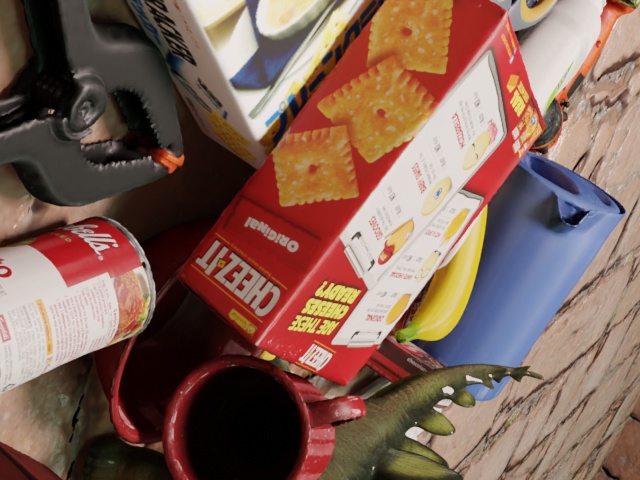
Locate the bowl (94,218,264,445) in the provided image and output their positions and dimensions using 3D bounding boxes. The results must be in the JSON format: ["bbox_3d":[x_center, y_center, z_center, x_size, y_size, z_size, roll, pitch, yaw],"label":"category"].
[{"bbox_3d":[-0.085,0.044,0.657,0.161,0.055,0.162,-42,152,-30],"label":"bowl"}]

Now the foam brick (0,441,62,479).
[{"bbox_3d":[-0.177,0.159,0.629,0.051,0.053,0.078,-52,153,-12],"label":"foam brick"}]

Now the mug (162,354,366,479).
[{"bbox_3d":[-0.028,0.116,0.657,0.117,0.093,0.081,-20,165,13],"label":"mug"}]

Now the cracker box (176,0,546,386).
[{"bbox_3d":[0.033,-0.028,0.619,0.213,0.072,0.164,-52,156,-1],"label":"cracker box"}]

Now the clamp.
[{"bbox_3d":[-0.117,-0.075,0.484,0.164,0.036,0.209,-62,157,6],"label":"clamp"}]

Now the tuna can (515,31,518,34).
[{"bbox_3d":[0.131,-0.169,0.828,0.086,0.034,0.086,-41,151,-30],"label":"tuna can"}]

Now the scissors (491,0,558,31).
[{"bbox_3d":[0.111,-0.127,0.717,0.096,0.016,0.202,9,108,-48],"label":"scissors"}]

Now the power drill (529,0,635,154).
[{"bbox_3d":[0.223,-0.165,0.944,0.188,0.057,0.184,-59,170,7],"label":"power drill"}]

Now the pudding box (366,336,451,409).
[{"bbox_3d":[0.080,0.117,1.002,0.039,0.090,0.113,-56,155,0],"label":"pudding box"}]

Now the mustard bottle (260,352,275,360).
[{"bbox_3d":[-0.005,0.001,0.747,0.192,0.058,0.096,-67,165,19],"label":"mustard bottle"}]

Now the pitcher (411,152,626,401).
[{"bbox_3d":[0.188,0.033,1.076,0.148,0.145,0.243,4,120,-49],"label":"pitcher"}]

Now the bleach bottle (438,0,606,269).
[{"bbox_3d":[0.140,-0.099,0.808,0.250,0.068,0.103,-52,173,-20],"label":"bleach bottle"}]

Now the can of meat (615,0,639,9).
[{"bbox_3d":[0.232,-0.244,0.846,0.084,0.102,0.057,-60,154,10],"label":"can of meat"}]

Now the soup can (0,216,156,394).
[{"bbox_3d":[-0.142,0.033,0.529,0.102,0.069,0.069,-24,139,-49],"label":"soup can"}]

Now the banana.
[{"bbox_3d":[0.119,0.009,0.945,0.069,0.037,0.197,43,61,-58],"label":"banana"}]

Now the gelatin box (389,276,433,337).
[{"bbox_3d":[0.083,0.042,0.969,0.073,0.030,0.089,6,100,-62],"label":"gelatin box"}]
